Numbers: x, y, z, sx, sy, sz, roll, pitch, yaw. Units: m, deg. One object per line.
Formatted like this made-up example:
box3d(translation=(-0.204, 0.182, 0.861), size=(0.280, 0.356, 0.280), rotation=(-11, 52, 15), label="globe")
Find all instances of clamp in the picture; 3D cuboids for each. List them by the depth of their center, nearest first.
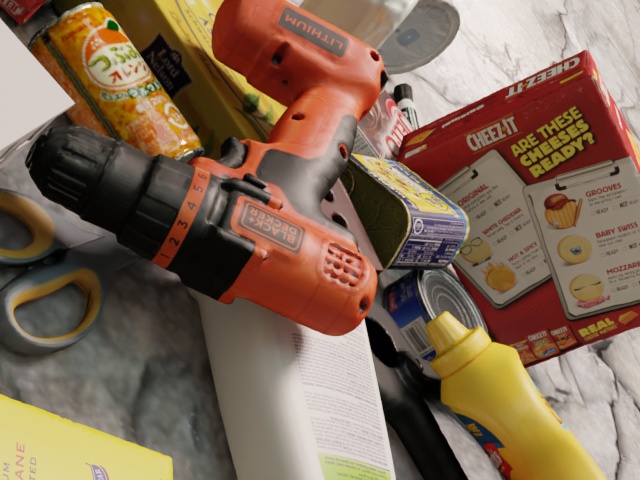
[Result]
box3d(translation=(0.052, 0.101, 0.690), size=(0.171, 0.039, 0.120), rotation=(38, 27, -29), label="clamp")

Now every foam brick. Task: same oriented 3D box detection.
box3d(translation=(-0.005, 0.001, 0.700), size=(0.052, 0.051, 0.078), rotation=(6, 54, -54), label="foam brick")

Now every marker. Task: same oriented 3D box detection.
box3d(translation=(0.083, -0.105, 0.990), size=(0.020, 0.020, 0.121), rotation=(34, 33, -33), label="marker")

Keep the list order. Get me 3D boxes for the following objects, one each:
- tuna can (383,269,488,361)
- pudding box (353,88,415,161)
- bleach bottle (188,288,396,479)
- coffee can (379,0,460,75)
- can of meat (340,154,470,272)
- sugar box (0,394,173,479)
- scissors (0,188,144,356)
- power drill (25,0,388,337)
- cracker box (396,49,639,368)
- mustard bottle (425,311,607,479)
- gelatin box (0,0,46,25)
box3d(translation=(0.087, 0.060, 0.793), size=(0.086, 0.034, 0.086), rotation=(37, 32, -28), label="tuna can")
box3d(translation=(0.045, -0.081, 0.882), size=(0.090, 0.039, 0.113), rotation=(52, 28, -6), label="pudding box")
box3d(translation=(-0.006, 0.118, 0.557), size=(0.102, 0.068, 0.251), rotation=(21, 45, -39), label="bleach bottle")
box3d(translation=(0.062, -0.245, 1.025), size=(0.102, 0.103, 0.140), rotation=(17, 44, -49), label="coffee can")
box3d(translation=(0.045, -0.021, 0.762), size=(0.083, 0.057, 0.102), rotation=(3, 32, -50), label="can of meat")
box3d(translation=(-0.134, 0.102, 0.394), size=(0.176, 0.048, 0.093), rotation=(32, 35, -37), label="sugar box")
box3d(translation=(-0.121, -0.006, 0.566), size=(0.096, 0.016, 0.201), rotation=(50, 28, -7), label="scissors")
box3d(translation=(-0.044, -0.054, 0.573), size=(0.184, 0.057, 0.187), rotation=(27, 49, -14), label="power drill")
box3d(translation=(0.182, -0.018, 0.845), size=(0.213, 0.164, 0.072), rotation=(58, 23, -20), label="cracker box")
box3d(translation=(0.130, 0.127, 0.675), size=(0.191, 0.058, 0.096), rotation=(54, -2, 4), label="mustard bottle")
box3d(translation=(-0.186, -0.179, 0.647), size=(0.073, 0.030, 0.089), rotation=(44, 29, -19), label="gelatin box")
